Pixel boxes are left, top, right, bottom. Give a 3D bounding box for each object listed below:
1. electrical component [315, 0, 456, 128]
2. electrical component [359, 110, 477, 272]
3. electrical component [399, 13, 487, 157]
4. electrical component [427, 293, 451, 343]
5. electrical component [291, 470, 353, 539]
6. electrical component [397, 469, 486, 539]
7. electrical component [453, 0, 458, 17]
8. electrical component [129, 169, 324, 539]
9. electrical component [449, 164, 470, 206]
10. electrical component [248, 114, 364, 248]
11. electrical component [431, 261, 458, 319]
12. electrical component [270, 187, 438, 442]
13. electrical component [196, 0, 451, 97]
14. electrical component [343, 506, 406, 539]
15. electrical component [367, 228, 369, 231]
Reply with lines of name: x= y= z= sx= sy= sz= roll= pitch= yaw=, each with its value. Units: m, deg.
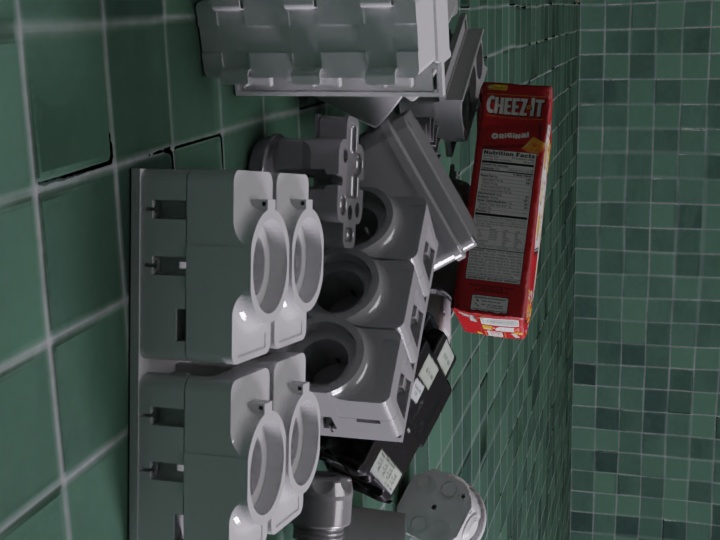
electrical component: x=0.022 y=-0.146 z=0.722 sx=0.108 sy=0.060 sz=0.108 roll=-56 pitch=-171 yaw=13
electrical component: x=0.036 y=-0.056 z=0.788 sx=0.113 sy=0.057 sz=0.078 roll=60 pitch=12 yaw=-8
electrical component: x=0.077 y=-0.173 z=0.998 sx=0.121 sy=0.063 sz=0.078 roll=-71 pitch=157 yaw=-45
electrical component: x=0.065 y=0.071 z=1.027 sx=0.079 sy=0.043 sz=0.077 roll=56 pitch=39 yaw=-63
electrical component: x=-0.027 y=0.168 z=0.724 sx=0.043 sy=0.043 sz=0.062 roll=7 pitch=87 yaw=-74
electrical component: x=0.078 y=0.234 z=1.034 sx=0.051 sy=0.080 sz=0.080 roll=53 pitch=42 yaw=-57
electrical component: x=0.076 y=-0.272 z=1.023 sx=0.044 sy=0.044 sz=0.065 roll=-69 pitch=160 yaw=-48
electrical component: x=-0.064 y=0.043 z=0.547 sx=0.105 sy=0.060 sz=0.186 roll=-13 pitch=104 yaw=-73
electrical component: x=0.092 y=-0.068 z=1.101 sx=0.077 sy=0.044 sz=0.079 roll=50 pitch=45 yaw=-67
electrical component: x=-0.032 y=-0.053 z=0.649 sx=0.058 sy=0.057 sz=0.078 roll=-3 pitch=95 yaw=-74
electrical component: x=0.081 y=0.014 z=1.078 sx=0.081 sy=0.043 sz=0.043 roll=-64 pitch=152 yaw=-54
electrical component: x=-0.008 y=0.025 z=0.685 sx=0.061 sy=0.089 sz=0.150 roll=69 pitch=28 yaw=-54
electrical component: x=-0.019 y=-0.128 z=0.568 sx=0.063 sy=0.121 sz=0.078 roll=-51 pitch=141 yaw=-60
electrical component: x=0.010 y=0.242 z=0.871 sx=0.099 sy=0.064 sz=0.099 roll=1 pitch=90 yaw=-88
electrical component: x=0.000 y=0.000 z=0.793 sx=0.066 sy=0.048 sz=0.055 roll=16 pitch=69 yaw=-73
